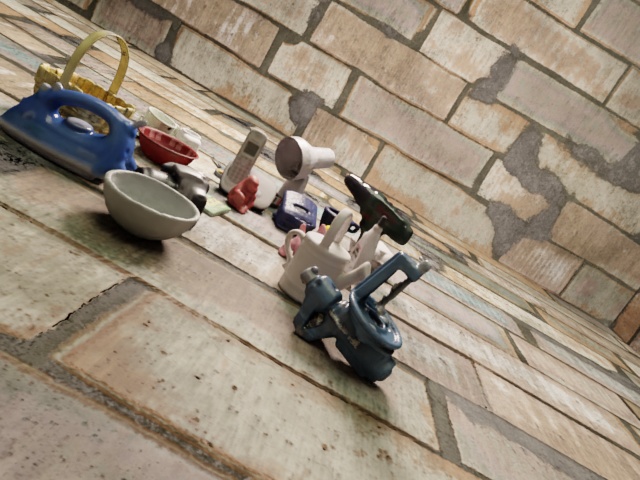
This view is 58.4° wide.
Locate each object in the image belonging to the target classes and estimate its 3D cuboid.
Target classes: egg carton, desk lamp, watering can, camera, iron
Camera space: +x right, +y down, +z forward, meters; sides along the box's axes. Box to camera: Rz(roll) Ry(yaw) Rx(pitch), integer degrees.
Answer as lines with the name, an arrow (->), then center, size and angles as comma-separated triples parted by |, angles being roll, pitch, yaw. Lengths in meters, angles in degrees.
egg carton -> 0.143, 0.039, 1.593 | 0.107, 0.069, 0.150 | 24, 15, -25
desk lamp -> -0.055, -0.186, 1.662 | 0.117, 0.213, 0.204 | 40, 17, 34
watering can -> 0.016, 0.029, 1.097 | 0.173, 0.194, 0.101 | 29, 14, -9
camera -> -0.298, -0.109, 1.118 | 0.137, 0.101, 0.142 | 19, 18, -40
iron -> -0.459, -0.217, 1.075 | 0.259, 0.141, 0.118 | 28, 14, -13

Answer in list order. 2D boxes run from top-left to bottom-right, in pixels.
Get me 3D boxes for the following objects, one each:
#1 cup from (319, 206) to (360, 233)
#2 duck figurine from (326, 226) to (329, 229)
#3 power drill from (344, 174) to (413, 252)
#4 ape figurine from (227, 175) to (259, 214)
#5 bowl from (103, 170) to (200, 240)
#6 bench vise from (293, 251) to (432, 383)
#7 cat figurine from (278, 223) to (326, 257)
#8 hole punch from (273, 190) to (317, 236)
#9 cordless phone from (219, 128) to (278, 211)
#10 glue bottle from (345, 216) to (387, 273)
cup -> 0.043, -0.026, 1.559 | 0.118, 0.095, 0.091 | 24, 15, -25
duck figurine -> 0.013, 0.005, 1.405 | 0.077, 0.086, 0.105 | 35, 14, 17
power drill -> 0.115, -0.030, 1.486 | 0.229, 0.208, 0.076 | 34, 14, 11
ape figurine -> -0.182, -0.118, 1.414 | 0.076, 0.092, 0.078 | 41, 17, 35
bowl -> -0.293, -0.048, 0.967 | 0.167, 0.074, 0.167 | 29, 14, -8
bench vise -> 0.067, 0.095, 0.920 | 0.207, 0.219, 0.121 | 30, 14, -2
cat figurine -> -0.018, 0.013, 1.245 | 0.067, 0.117, 0.127 | 18, 18, -42
hole punch -> -0.057, -0.066, 1.494 | 0.109, 0.091, 0.101 | 25, 15, -22
cordless phone -> -0.163, -0.181, 1.480 | 0.148, 0.185, 0.094 | 27, 14, -15
glue bottle -> 0.115, 0.015, 1.400 | 0.037, 0.173, 0.078 | 25, 15, -24
